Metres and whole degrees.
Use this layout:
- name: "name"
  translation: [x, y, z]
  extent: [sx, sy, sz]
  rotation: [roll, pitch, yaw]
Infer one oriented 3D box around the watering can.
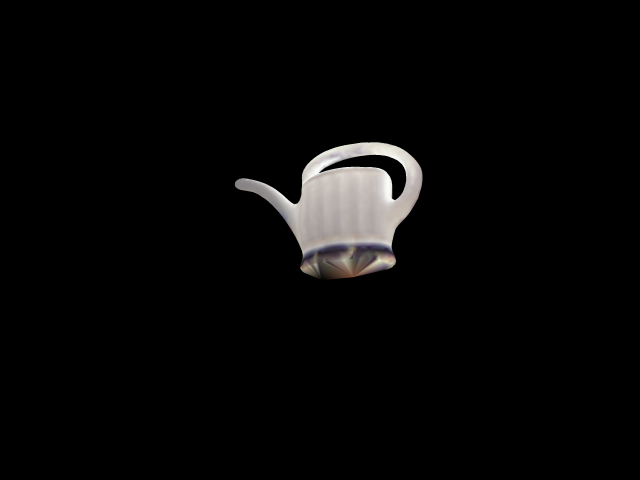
- name: "watering can"
  translation: [0.003, -0.043, 0.850]
  extent: [0.346, 0.228, 0.103]
  rotation: [-9, -22, 26]
